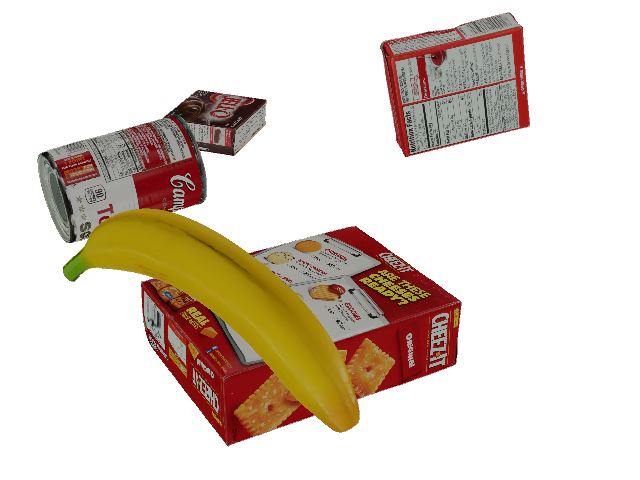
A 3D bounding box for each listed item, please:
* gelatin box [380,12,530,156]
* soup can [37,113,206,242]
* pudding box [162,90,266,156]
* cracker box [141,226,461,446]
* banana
[{"bbox_3d":[0.089,-0.101,0.696,0.089,0.073,0.030,-14,34,-1],"label":"gelatin box"},{"bbox_3d":[-0.141,-0.044,0.757,0.102,0.068,0.069,-19,8,-23],"label":"soup can"},{"bbox_3d":[-0.123,-0.140,1.255,0.090,0.039,0.113,9,29,13],"label":"pudding box"},{"bbox_3d":[-0.018,0.071,0.880,0.213,0.072,0.164,-15,31,-27],"label":"cracker box"},{"bbox_3d":[-0.056,0.031,0.587,0.198,0.070,0.037,28,40,19],"label":"banana"}]
